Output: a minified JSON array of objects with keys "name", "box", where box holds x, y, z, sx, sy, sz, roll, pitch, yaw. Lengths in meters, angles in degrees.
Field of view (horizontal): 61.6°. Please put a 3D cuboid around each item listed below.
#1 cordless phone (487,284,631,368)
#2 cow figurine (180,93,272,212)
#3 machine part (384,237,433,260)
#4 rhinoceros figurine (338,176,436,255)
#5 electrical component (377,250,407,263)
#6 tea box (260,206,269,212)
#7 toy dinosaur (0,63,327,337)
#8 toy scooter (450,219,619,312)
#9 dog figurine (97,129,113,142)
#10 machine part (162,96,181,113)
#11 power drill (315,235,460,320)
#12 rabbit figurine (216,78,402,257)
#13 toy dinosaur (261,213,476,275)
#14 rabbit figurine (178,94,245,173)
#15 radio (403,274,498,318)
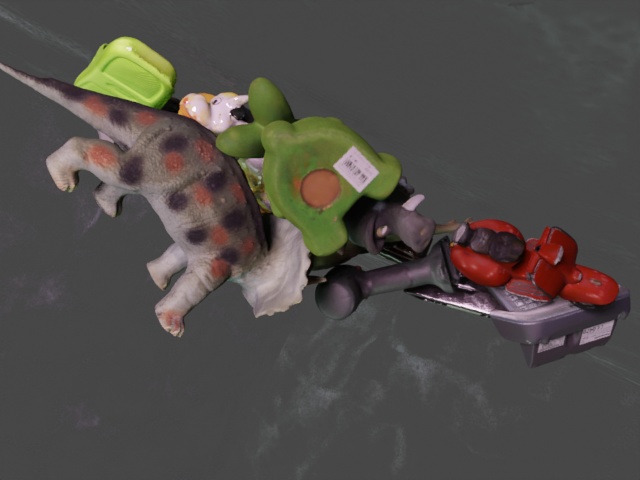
[{"name":"cordless phone","box":[0.268,0.053,0.673,0.184,0.147,0.088,-115,14,-46]},{"name":"cow figurine","box":[-0.086,-0.123,0.645,0.068,0.098,0.167,28,161,52]},{"name":"machine part","box":[0.115,-0.016,0.951,0.179,0.056,0.179,25,178,1]},{"name":"rhinoceros figurine","box":[0.051,-0.040,0.622,0.191,0.112,0.073,42,161,45]},{"name":"electrical component","box":[0.140,0.006,1.104,0.115,0.058,0.134,26,177,-24]},{"name":"tea box","box":[-0.041,-0.028,1.058,0.170,0.068,0.098,5,-144,4]},{"name":"toy dinosaur","box":[-0.138,-0.046,0.574,0.404,0.192,0.131,59,176,-22]},{"name":"toy scooter","box":[0.211,0.019,0.562,0.184,0.075,0.135,20,174,35]},{"name":"dog figurine","box":[-0.415,-0.255,1.114,0.191,0.121,0.172,47,158,44]},{"name":"machine part","box":[-0.295,-0.211,0.872,0.244,0.079,0.079,23,176,31]},{"name":"power drill","box":[0.097,0.052,0.799,0.207,0.086,0.232,-9,-177,19]},{"name":"rabbit figurine","box":[-0.025,-0.079,0.549,0.159,0.121,0.170,31,-170,-20]},{"name":"toy dinosaur","box":[-0.002,-0.002,0.784,0.198,0.105,0.472,-14,-170,-40]},{"name":"rabbit figurine","box":[-0.140,-0.140,0.735,0.163,0.122,0.173,35,167,24]},{"name":"radio","box":[0.288,0.104,1.049,0.230,0.073,0.131,16,174,20]}]
